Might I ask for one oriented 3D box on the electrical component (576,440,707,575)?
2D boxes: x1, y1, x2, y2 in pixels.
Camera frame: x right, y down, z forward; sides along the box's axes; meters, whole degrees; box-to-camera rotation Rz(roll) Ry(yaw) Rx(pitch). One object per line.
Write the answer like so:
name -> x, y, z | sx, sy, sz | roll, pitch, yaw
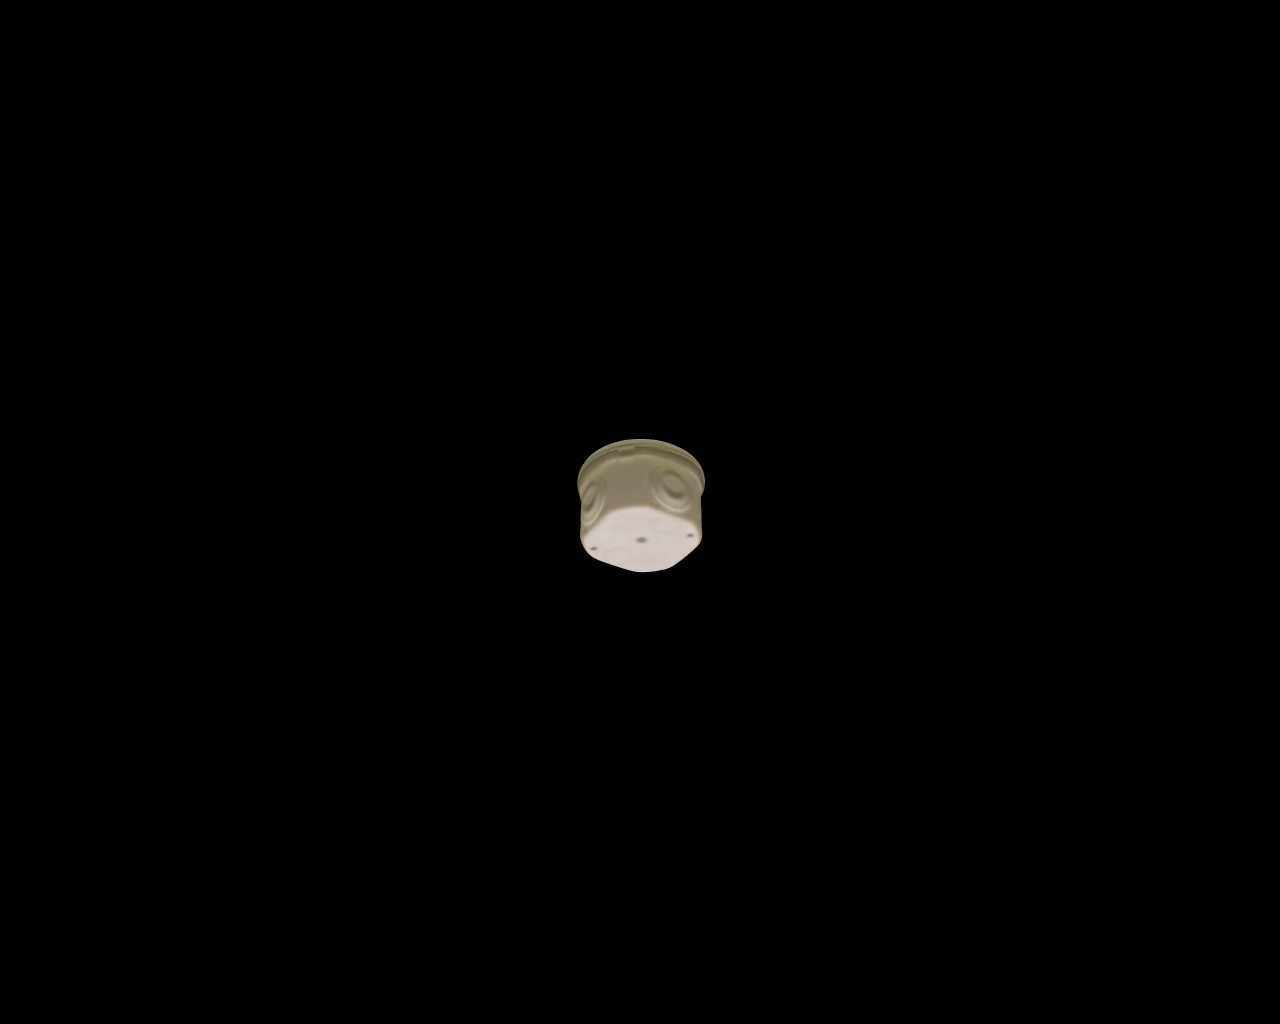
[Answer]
electrical component -> 0.001, -0.003, 0.650 | 0.080, 0.051, 0.080 | 0, -36, 0
